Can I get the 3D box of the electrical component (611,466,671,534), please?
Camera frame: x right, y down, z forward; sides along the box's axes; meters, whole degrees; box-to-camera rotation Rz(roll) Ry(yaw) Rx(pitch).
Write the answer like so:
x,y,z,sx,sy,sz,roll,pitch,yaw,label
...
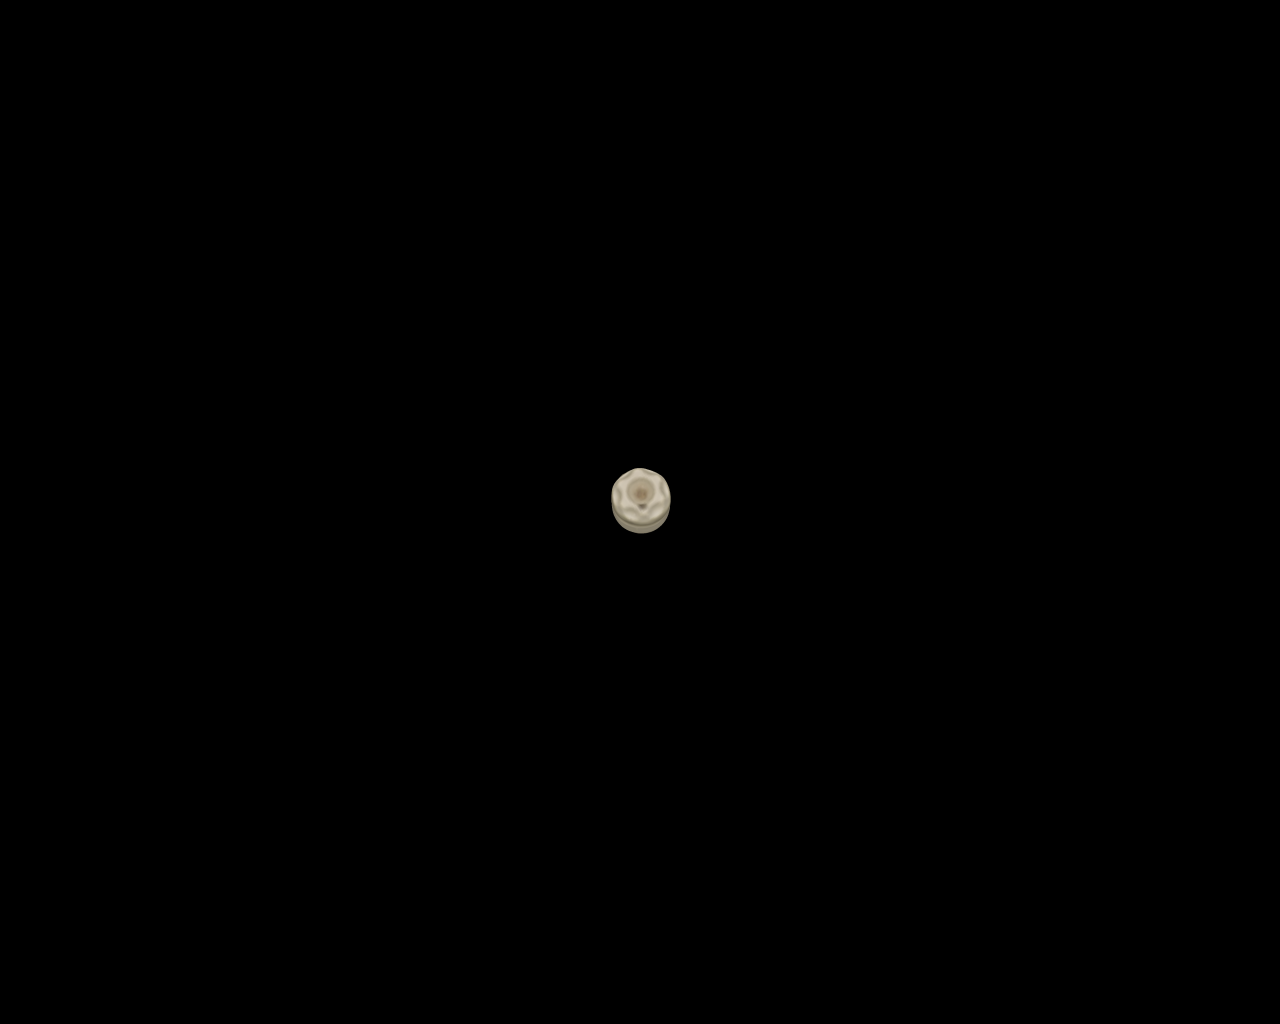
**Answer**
x,y,z,sx,sy,sz,roll,pitch,yaw,label
0.001,-0.003,0.650,0.035,0.035,0.061,0,-19,0,electrical component
